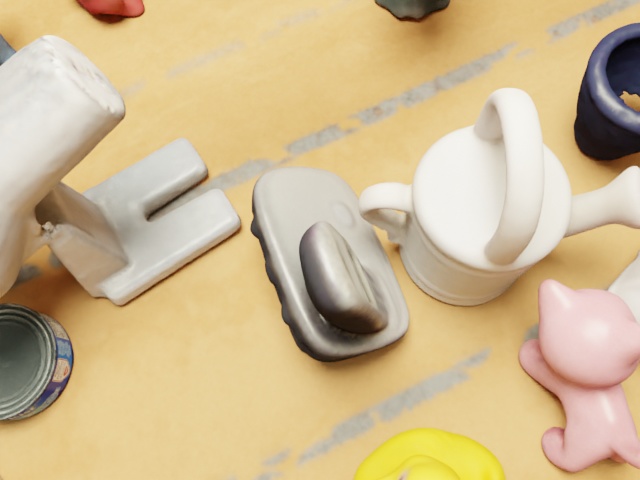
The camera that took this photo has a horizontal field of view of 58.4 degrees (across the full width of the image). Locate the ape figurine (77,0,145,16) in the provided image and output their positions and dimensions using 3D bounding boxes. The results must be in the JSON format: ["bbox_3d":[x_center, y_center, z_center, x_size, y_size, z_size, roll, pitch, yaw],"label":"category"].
[{"bbox_3d":[-0.201,-0.252,0.509,0.076,0.092,0.078,16,74,7],"label":"ape figurine"}]

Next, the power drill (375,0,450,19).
[{"bbox_3d":[0.085,-0.293,0.449,0.075,0.208,0.230,5,73,4],"label":"power drill"}]

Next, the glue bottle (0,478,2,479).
[{"bbox_3d":[-0.259,0.157,0.344,0.037,0.173,0.078,-40,75,-9],"label":"glue bottle"}]

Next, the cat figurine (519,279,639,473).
[{"bbox_3d":[0.181,0.088,0.376,0.067,0.118,0.128,-14,73,-2],"label":"cat figurine"}]

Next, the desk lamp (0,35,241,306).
[{"bbox_3d":[-0.179,-0.028,0.376,0.203,0.213,0.118,-34,74,-8],"label":"desk lamp"}]

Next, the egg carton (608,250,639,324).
[{"bbox_3d":[0.282,0.033,0.414,0.107,0.069,0.150,40,79,13],"label":"egg carton"}]

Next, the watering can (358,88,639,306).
[{"bbox_3d":[0.116,-0.026,0.374,0.173,0.194,0.101,-19,73,-3],"label":"watering can"}]

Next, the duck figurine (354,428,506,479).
[{"bbox_3d":[0.073,0.164,0.374,0.104,0.086,0.077,-9,73,0],"label":"duck figurine"}]

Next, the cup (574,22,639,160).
[{"bbox_3d":[0.251,-0.105,0.444,0.117,0.095,0.091,-5,73,1],"label":"cup"}]

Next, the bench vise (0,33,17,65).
[{"bbox_3d":[-0.332,-0.137,0.413,0.121,0.220,0.207,4,73,4],"label":"bench vise"}]

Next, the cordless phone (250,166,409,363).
[{"bbox_3d":[0.003,0.001,0.374,0.094,0.185,0.147,-24,73,-5],"label":"cordless phone"}]
